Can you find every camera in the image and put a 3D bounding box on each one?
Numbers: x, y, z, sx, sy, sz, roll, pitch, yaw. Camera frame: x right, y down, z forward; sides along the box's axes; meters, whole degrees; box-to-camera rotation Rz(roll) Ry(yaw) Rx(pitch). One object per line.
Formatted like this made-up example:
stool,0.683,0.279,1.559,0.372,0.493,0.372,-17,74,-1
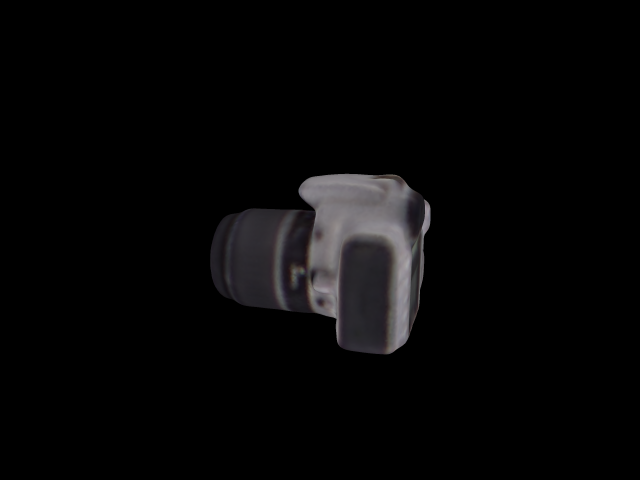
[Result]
camera,0.004,0.001,0.400,0.136,0.101,0.143,4,15,14
